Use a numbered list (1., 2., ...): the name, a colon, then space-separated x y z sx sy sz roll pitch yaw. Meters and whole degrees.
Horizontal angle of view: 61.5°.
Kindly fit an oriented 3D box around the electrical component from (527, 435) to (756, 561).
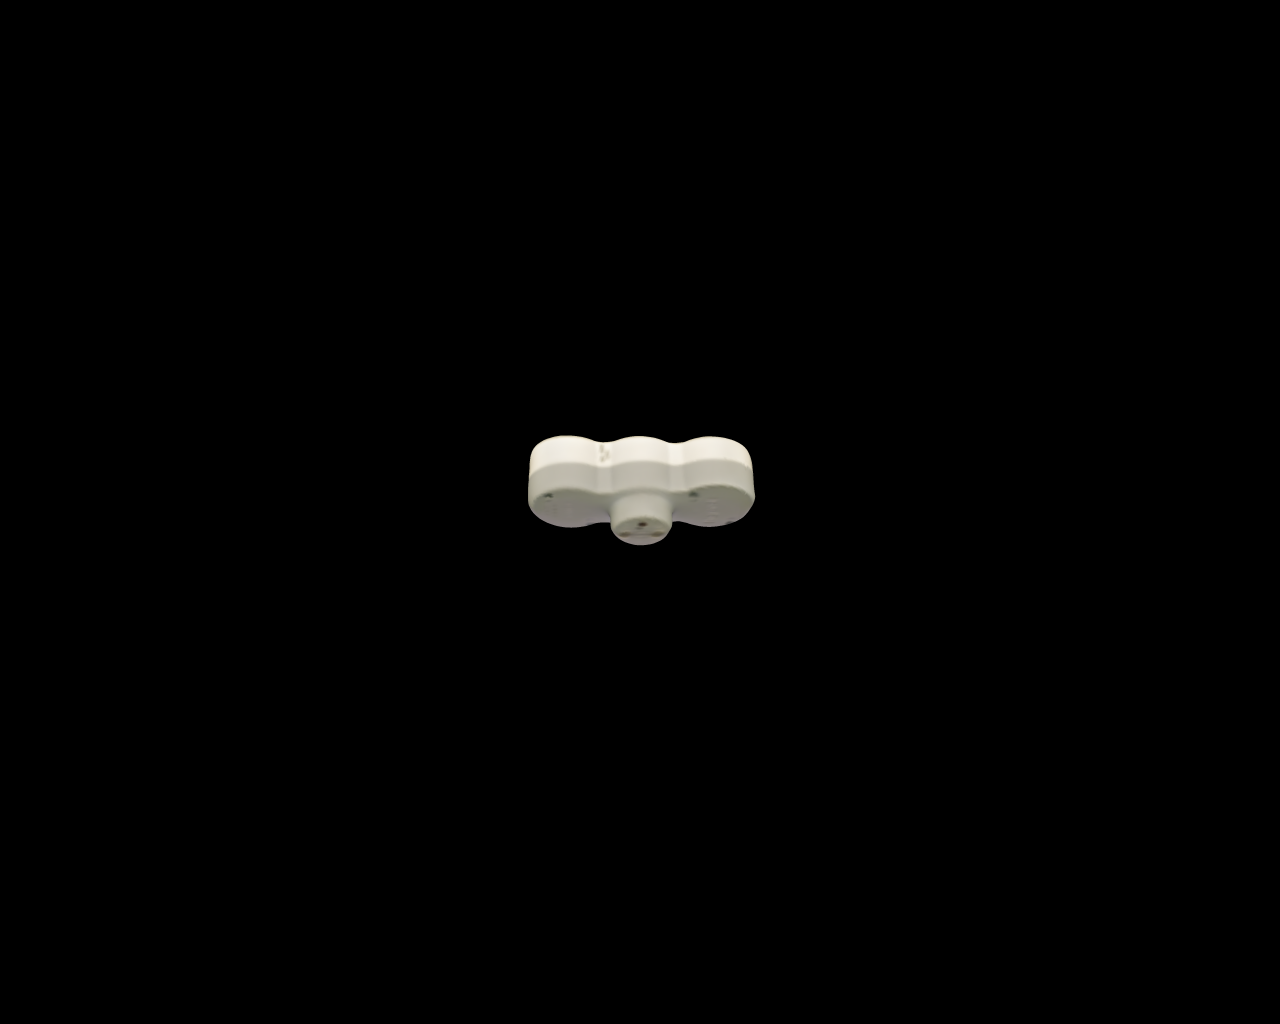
1. electrical component: 0.001 -0.003 0.650 0.138 0.074 0.052 0 -32 0
